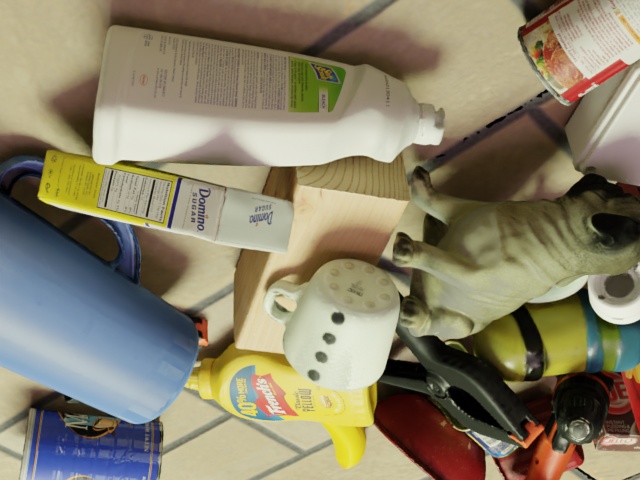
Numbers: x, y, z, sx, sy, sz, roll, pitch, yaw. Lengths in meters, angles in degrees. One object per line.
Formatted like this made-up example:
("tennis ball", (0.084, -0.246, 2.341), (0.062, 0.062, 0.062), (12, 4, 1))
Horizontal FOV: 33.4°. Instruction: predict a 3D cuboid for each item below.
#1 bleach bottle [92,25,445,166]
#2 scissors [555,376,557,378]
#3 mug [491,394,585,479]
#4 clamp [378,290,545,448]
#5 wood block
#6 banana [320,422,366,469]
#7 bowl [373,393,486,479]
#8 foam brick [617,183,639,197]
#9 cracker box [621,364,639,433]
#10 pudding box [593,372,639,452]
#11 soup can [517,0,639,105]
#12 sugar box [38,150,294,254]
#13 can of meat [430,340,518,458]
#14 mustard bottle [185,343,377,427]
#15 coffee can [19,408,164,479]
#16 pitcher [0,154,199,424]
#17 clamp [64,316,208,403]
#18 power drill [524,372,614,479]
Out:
("bleach bottle", (-0.033, -0.092, 0.775), (0.250, 0.102, 0.068), (6, 145, -9))
("scissors", (0.201, 0.100, 1.073), (0.096, 0.016, 0.201), (-9, 137, 8))
("mug", (0.237, 0.220, 1.164), (0.082, 0.093, 0.117), (-27, 164, 16))
("clamp", (0.112, 0.117, 0.985), (0.036, 0.210, 0.164), (-41, 138, -24))
("wood block", (-0.006, 0.001, 0.892), (0.090, 0.090, 0.206), (9, 136, -14))
("banana", (0.010, 0.194, 1.152), (0.070, 0.037, 0.197), (-6, 141, 34))
("bowl", (0.120, 0.210, 1.115), (0.055, 0.162, 0.162), (-49, 129, -1))
("foam brick", (0.288, -0.016, 0.923), (0.078, 0.051, 0.053), (17, 135, -21))
("cracker box", (0.358, 0.145, 0.985), (0.072, 0.213, 0.164), (7, 137, -13))
("pudding box", (0.332, 0.173, 1.108), (0.113, 0.090, 0.039), (4, 140, -10))
("soup can", (0.201, -0.151, 0.754), (0.102, 0.068, 0.068), (-34, 130, 29))
("sugar box", (-0.115, -0.029, 0.798), (0.176, 0.048, 0.093), (10, 180, 31))
("can of meat", (0.156, 0.163, 1.075), (0.057, 0.102, 0.083), (-41, 133, 4))
("mustard bottle", (-0.043, 0.139, 1.053), (0.192, 0.058, 0.096), (1, 131, 12))
("coffee can", (-0.243, 0.236, 1.127), (0.140, 0.103, 0.103), (8, 137, -13))
("pitcher", (-0.217, 0.051, 0.898), (0.242, 0.145, 0.149), (35, 134, -31))
("clamp", (-0.196, 0.100, 1.028), (0.171, 0.039, 0.120), (-20, 142, 9))
("power drill", (0.227, 0.208, 1.025), (0.057, 0.184, 0.188), (23, 107, 12))
